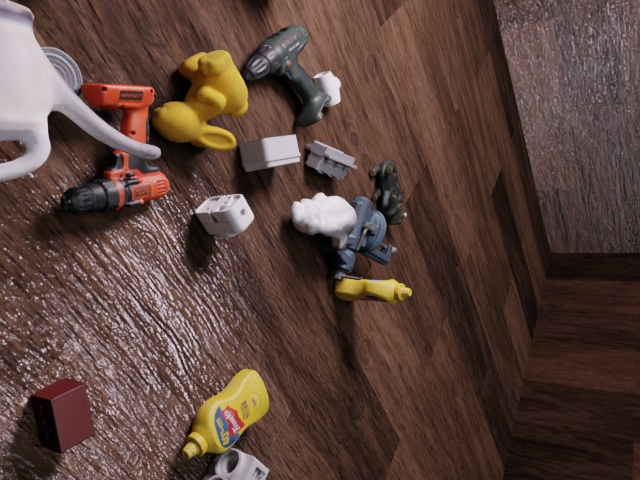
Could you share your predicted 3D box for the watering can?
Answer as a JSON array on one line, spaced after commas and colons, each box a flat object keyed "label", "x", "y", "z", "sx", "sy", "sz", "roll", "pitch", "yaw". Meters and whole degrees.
[{"label": "watering can", "x": -0.378, "y": -0.184, "z": 0.632, "sx": 0.349, "sy": 0.104, "sz": 0.223, "roll": -9, "pitch": 97, "yaw": -36}]

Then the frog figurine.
[{"label": "frog figurine", "x": 0.004, "y": -0.059, "z": 1.178, "sx": 0.157, "sy": 0.121, "sz": 0.141, "roll": 38, "pitch": 25, "yaw": -37}]
